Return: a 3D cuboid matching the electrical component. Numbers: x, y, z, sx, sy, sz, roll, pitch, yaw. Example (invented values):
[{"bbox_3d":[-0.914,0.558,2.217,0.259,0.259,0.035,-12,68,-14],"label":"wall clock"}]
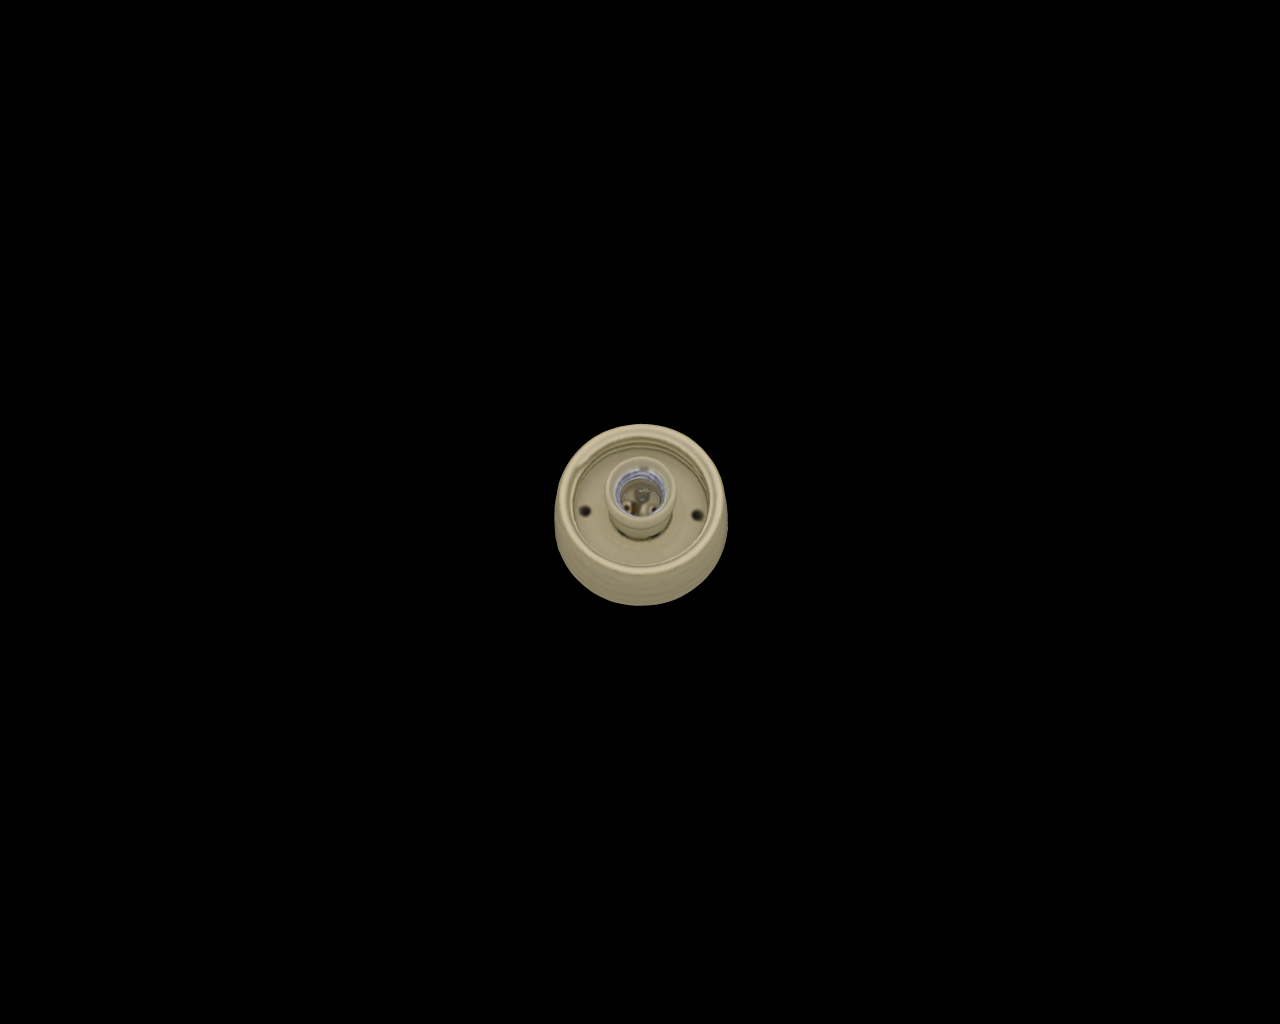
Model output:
[{"bbox_3d":[0.001,-0.003,0.650,0.108,0.108,0.060,0,-23,0],"label":"electrical component"}]
